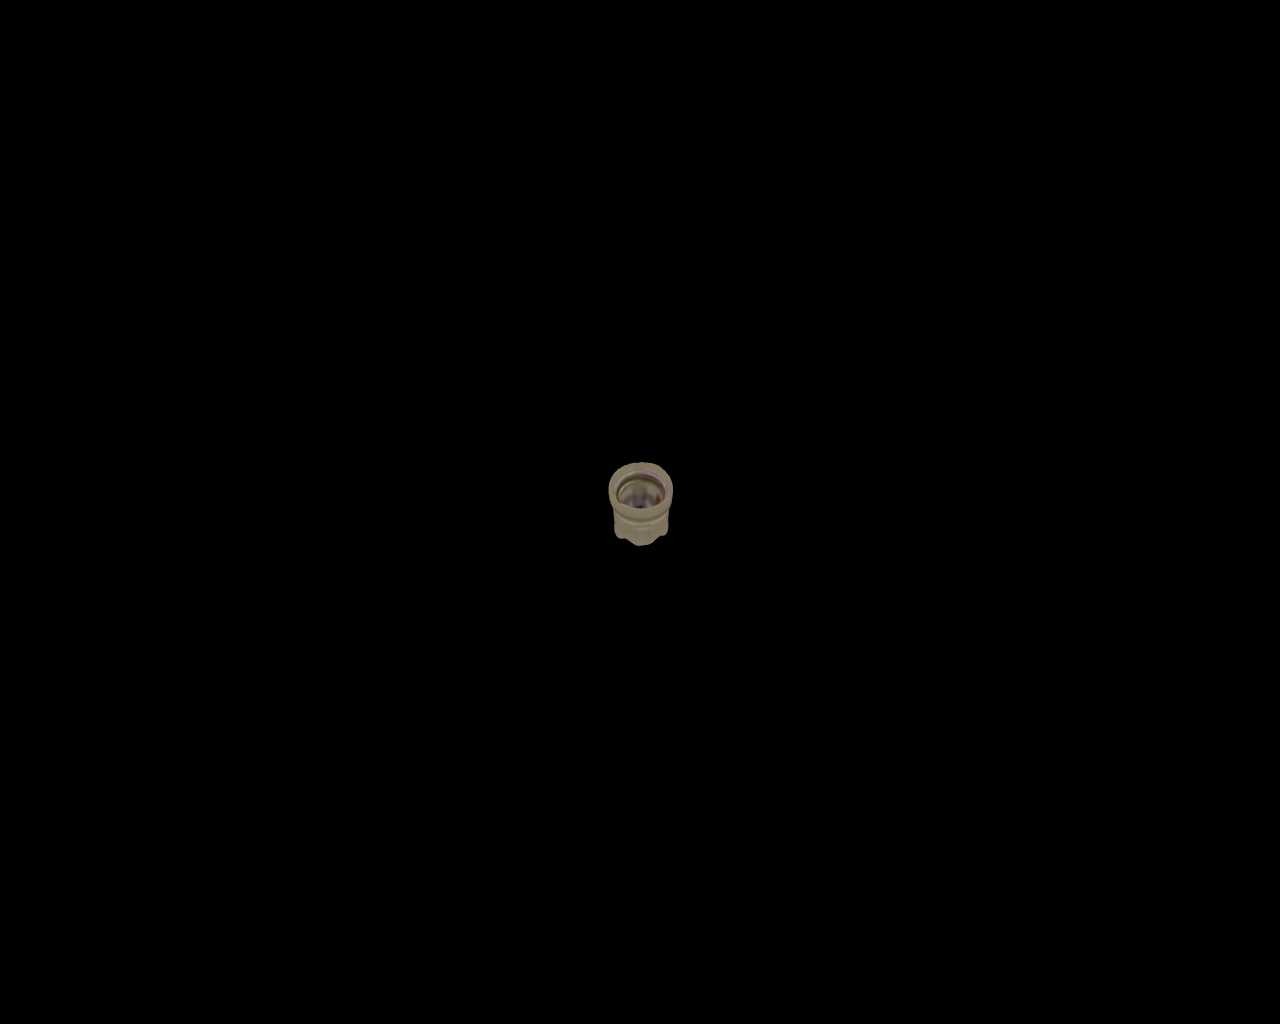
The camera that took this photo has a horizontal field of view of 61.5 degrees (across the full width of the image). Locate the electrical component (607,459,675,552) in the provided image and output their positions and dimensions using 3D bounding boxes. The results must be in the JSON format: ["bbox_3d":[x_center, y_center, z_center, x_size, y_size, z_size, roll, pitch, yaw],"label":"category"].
[{"bbox_3d":[0.001,-0.003,0.650,0.040,0.040,0.046,0,-37,0],"label":"electrical component"}]
